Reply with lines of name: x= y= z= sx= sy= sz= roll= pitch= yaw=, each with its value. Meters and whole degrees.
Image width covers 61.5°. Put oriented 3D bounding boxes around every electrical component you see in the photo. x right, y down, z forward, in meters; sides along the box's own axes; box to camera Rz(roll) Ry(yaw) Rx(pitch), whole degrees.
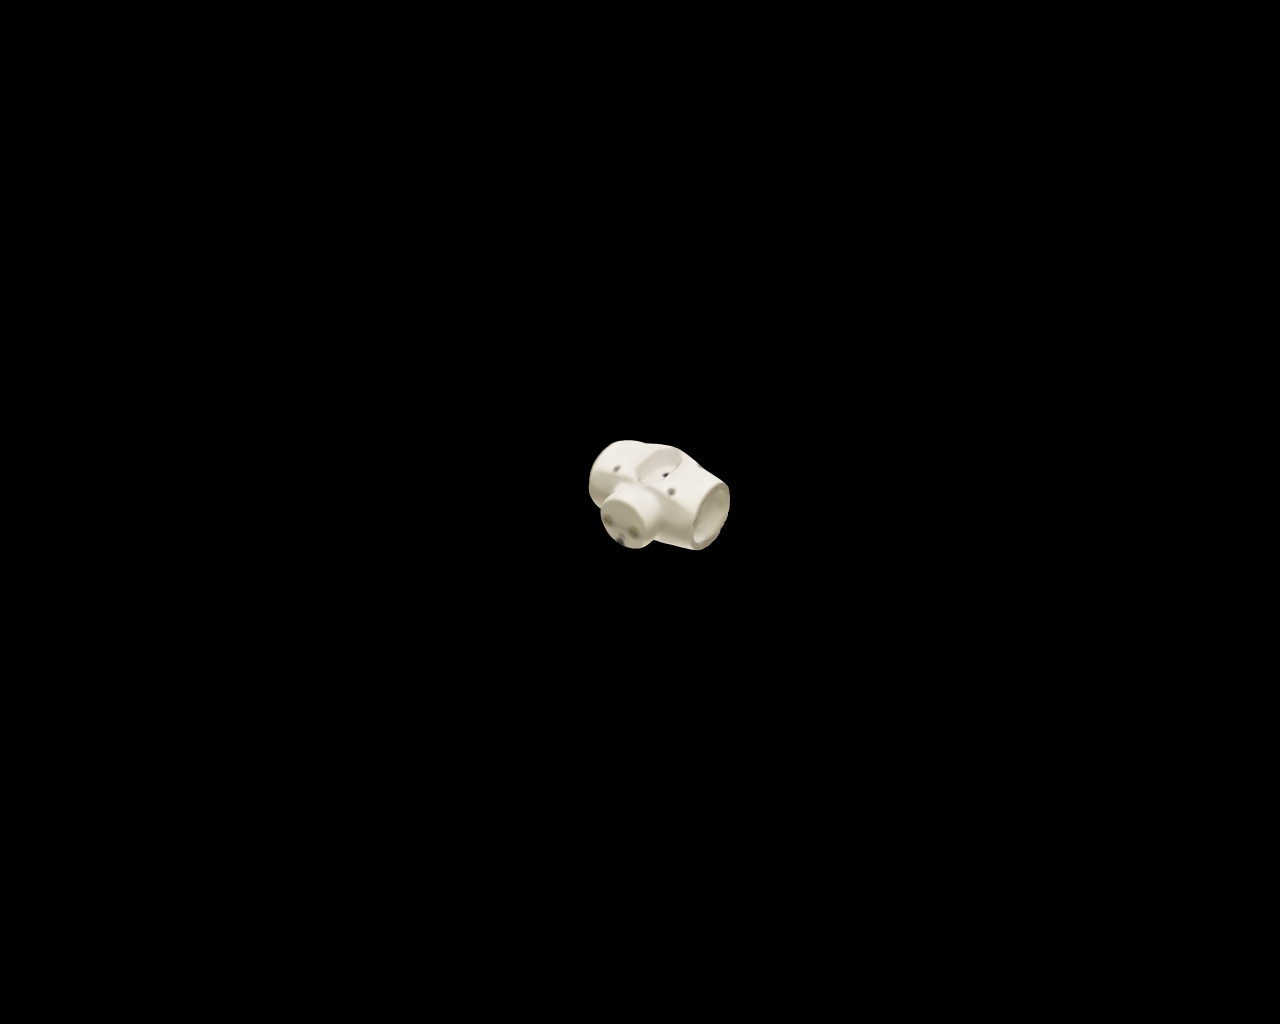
electrical component: x=0.001 y=-0.003 z=0.650 sx=0.077 sy=0.043 sz=0.079 roll=26 pitch=46 yaw=28
